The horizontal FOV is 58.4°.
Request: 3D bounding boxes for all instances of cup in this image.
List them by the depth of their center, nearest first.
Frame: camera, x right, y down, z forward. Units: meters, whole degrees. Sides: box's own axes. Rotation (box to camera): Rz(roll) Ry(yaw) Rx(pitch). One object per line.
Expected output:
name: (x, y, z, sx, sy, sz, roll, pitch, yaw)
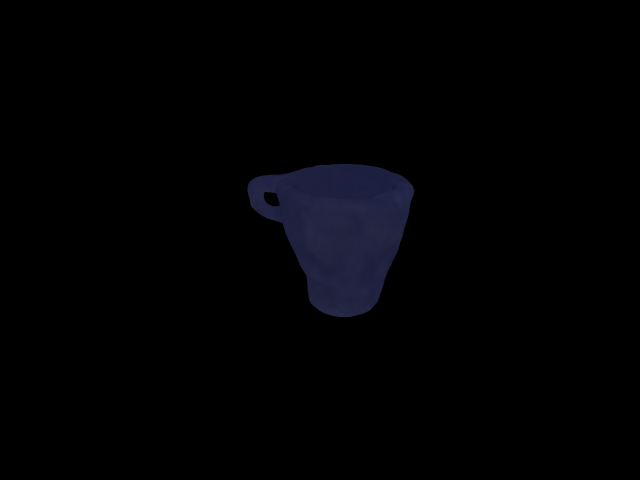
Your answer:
cup: (0.004, 0.001, 0.400, 0.117, 0.095, 0.092, 8, 24, 19)
